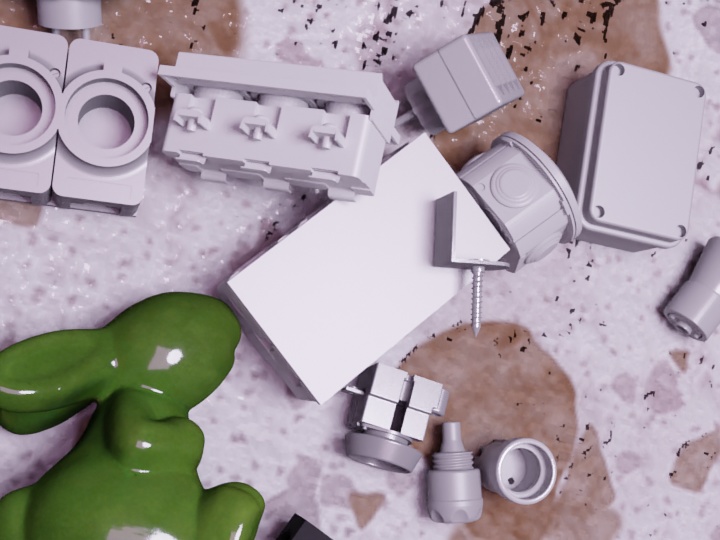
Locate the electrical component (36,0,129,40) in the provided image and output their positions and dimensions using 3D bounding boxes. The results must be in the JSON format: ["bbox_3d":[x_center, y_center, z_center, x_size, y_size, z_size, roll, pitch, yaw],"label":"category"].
[{"bbox_3d":[-0.170,-0.164,0.626,0.077,0.044,0.079,7,114,8],"label":"electrical component"}]

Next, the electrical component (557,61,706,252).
[{"bbox_3d":[0.177,-0.073,0.711,0.078,0.057,0.113,12,82,-14],"label":"electrical component"}]

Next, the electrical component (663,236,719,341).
[{"bbox_3d":[0.237,0.015,0.728,0.044,0.044,0.065,41,81,-8],"label":"electrical component"}]

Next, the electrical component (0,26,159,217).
[{"bbox_3d":[-0.195,-0.086,0.607,0.150,0.062,0.089,7,83,-15],"label":"electrical component"}]

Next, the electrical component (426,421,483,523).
[{"bbox_3d":[0.058,0.126,0.671,0.035,0.035,0.061,0,82,-15],"label":"electrical component"}]

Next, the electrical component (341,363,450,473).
[{"bbox_3d":[0.018,0.092,0.658,0.066,0.048,0.055,20,72,-13],"label":"electrical component"}]

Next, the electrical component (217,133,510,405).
[{"bbox_3d":[0.000,0.000,0.653,0.150,0.062,0.089,-38,95,-15],"label":"electrical component"}]

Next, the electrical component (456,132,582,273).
[{"bbox_3d":[0.097,-0.042,0.675,0.051,0.080,0.080,-35,95,-10],"label":"electrical component"}]

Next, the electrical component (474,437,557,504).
[{"bbox_3d":[0.096,0.124,0.675,0.040,0.046,0.040,1,84,-15],"label":"electrical component"}]

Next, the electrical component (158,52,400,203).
[{"bbox_3d":[-0.047,-0.081,0.612,0.121,0.079,0.063,9,81,17],"label":"electrical component"}]

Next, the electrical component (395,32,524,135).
[{"bbox_3d":[0.054,-0.110,0.677,0.076,0.083,0.047,-28,93,22],"label":"electrical component"}]
